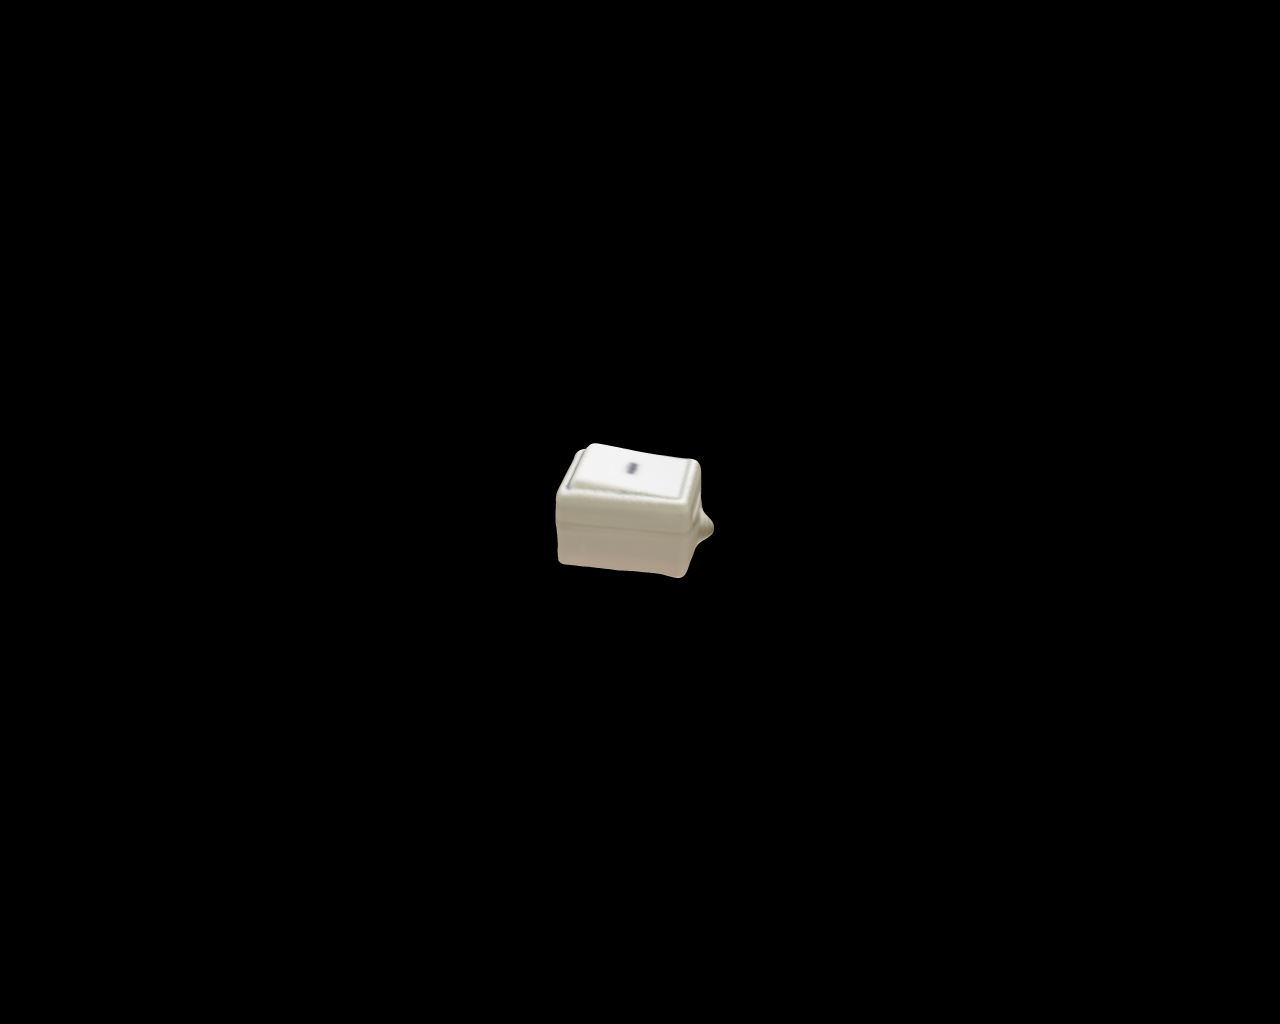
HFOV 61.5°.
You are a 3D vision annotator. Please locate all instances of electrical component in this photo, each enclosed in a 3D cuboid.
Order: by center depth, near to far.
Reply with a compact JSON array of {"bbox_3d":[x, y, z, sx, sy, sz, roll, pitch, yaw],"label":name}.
[{"bbox_3d":[0.001,-0.003,0.650,0.096,0.061,0.062,6,32,9],"label":"electrical component"}]
